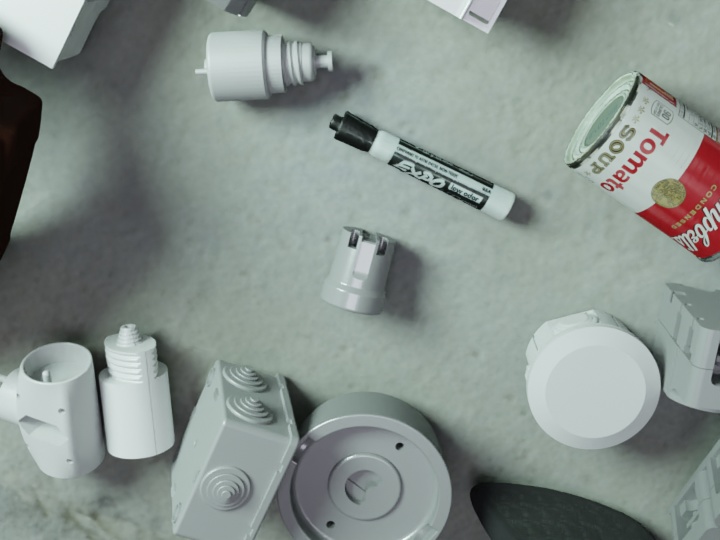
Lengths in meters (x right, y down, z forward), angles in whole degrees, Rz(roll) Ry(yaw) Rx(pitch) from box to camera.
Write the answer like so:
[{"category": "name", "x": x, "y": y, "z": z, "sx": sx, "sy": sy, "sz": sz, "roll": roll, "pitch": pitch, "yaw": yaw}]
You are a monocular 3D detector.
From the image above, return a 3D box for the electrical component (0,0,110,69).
[{"category": "electrical component", "x": -0.169, "y": -0.221, "z": 0.591, "sx": 0.105, "sy": 0.060, "sz": 0.186, "roll": 29, "pitch": 105, "yaw": -7}]

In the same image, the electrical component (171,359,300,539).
[{"category": "electrical component", "x": -0.081, "y": 0.114, "z": 0.668, "sx": 0.048, "sy": 0.099, "sz": 0.099, "roll": 20, "pitch": 106, "yaw": -17}]

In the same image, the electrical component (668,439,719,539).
[{"category": "electrical component", "x": 0.265, "y": 0.136, "z": 0.656, "sx": 0.089, "sy": 0.061, "sz": 0.150, "roll": 18, "pitch": 128, "yaw": -3}]

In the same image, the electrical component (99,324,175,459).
[{"category": "electrical component", "x": -0.144, "y": 0.074, "z": 0.686, "sx": 0.043, "sy": 0.043, "sz": 0.081, "roll": -2, "pitch": 106, "yaw": 2}]

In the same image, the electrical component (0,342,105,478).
[{"category": "electrical component", "x": -0.204, "y": 0.085, "z": 0.687, "sx": 0.079, "sy": 0.043, "sz": 0.077, "roll": 15, "pitch": 125, "yaw": 20}]

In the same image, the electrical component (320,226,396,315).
[{"category": "electrical component", "x": 0.000, "y": 0.000, "z": 0.663, "sx": 0.040, "sy": 0.040, "sz": 0.046, "roll": 15, "pitch": 100, "yaw": -3}]

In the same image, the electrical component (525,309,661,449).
[{"category": "electrical component", "x": 0.142, "y": 0.066, "z": 0.672, "sx": 0.080, "sy": 0.051, "sz": 0.080, "roll": 0, "pitch": 106, "yaw": 1}]

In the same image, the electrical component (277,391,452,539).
[{"category": "electrical component", "x": 0.003, "y": 0.130, "z": 0.689, "sx": 0.108, "sy": 0.060, "sz": 0.108, "roll": 0, "pitch": 106, "yaw": 1}]

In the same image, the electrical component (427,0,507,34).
[{"category": "electrical component", "x": 0.065, "y": -0.204, "z": 0.588, "sx": 0.079, "sy": 0.063, "sz": 0.121, "roll": 28, "pitch": 105, "yaw": -6}]

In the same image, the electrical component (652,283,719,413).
[{"category": "electrical component", "x": 0.212, "y": 0.049, "z": 0.644, "sx": 0.050, "sy": 0.089, "sz": 0.055, "roll": 6, "pitch": 106, "yaw": 0}]

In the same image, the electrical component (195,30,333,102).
[{"category": "electrical component", "x": -0.055, "y": -0.120, "z": 0.628, "sx": 0.078, "sy": 0.040, "sz": 0.040, "roll": -3, "pitch": 106, "yaw": 2}]

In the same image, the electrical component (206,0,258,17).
[{"category": "electrical component", "x": -0.079, "y": -0.182, "z": 0.591, "sx": 0.080, "sy": 0.080, "sz": 0.051, "roll": 34, "pitch": 110, "yaw": -8}]
